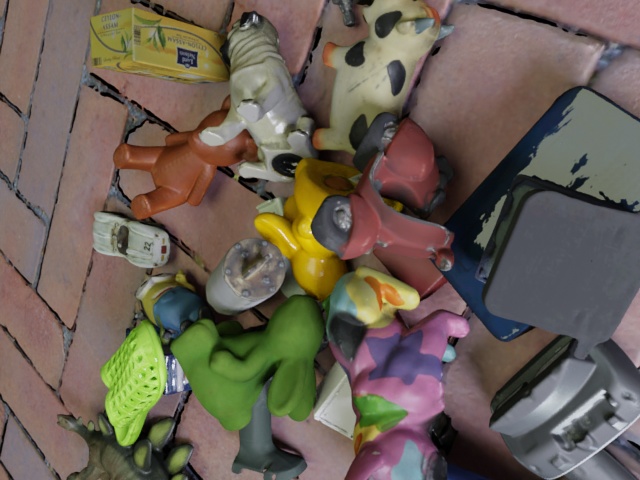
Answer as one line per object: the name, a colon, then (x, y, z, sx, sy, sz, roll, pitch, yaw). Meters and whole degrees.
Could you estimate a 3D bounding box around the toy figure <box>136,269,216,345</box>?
toy figure: (-0.221, 0.109, 0.817, 0.180, 0.082, 0.089, 23, 115, 47)

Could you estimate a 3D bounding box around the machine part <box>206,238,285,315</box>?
machine part: (-0.102, 0.052, 0.704, 0.079, 0.079, 0.243, 71, 159, 8)

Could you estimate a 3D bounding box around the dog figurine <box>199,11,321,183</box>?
dog figurine: (-0.056, -0.185, 0.699, 0.121, 0.172, 0.190, -14, 52, 31)

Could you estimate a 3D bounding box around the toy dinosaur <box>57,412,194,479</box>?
toy dinosaur: (-0.300, 0.402, 0.910, 0.472, 0.105, 0.198, 23, 104, 27)

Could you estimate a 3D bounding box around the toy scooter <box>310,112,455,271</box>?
toy scooter: (0.083, -0.039, 0.529, 0.135, 0.184, 0.075, 28, 148, 3)

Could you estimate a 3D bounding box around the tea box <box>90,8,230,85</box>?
tea box: (-0.217, -0.263, 0.747, 0.098, 0.169, 0.068, 7, 98, 34)

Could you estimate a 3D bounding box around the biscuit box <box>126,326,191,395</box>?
biscuit box: (-0.247, 0.180, 0.838, 0.203, 0.059, 0.062, 6, 98, 56)

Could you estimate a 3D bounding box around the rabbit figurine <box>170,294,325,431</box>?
rabbit figurine: (-0.067, 0.137, 0.636, 0.170, 0.121, 0.159, -33, 62, 8)

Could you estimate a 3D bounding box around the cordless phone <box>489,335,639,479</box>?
cordless phone: (0.269, 0.187, 0.507, 0.184, 0.089, 0.146, 42, 116, 13)

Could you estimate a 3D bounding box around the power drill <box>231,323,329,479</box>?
power drill: (-0.072, 0.219, 0.742, 0.232, 0.086, 0.207, -8, 94, 37)

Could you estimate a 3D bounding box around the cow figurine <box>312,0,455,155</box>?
cow figurine: (0.069, -0.187, 0.601, 0.127, 0.085, 0.194, 19, 108, 31)

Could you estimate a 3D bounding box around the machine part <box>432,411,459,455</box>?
machine part: (0.096, 0.236, 0.648, 0.139, 0.039, 0.084, -25, 75, 36)

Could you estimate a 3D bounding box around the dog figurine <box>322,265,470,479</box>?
dog figurine: (0.054, 0.154, 0.541, 0.192, 0.219, 0.108, 29, 148, 12)

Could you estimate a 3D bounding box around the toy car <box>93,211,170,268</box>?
toy car: (-0.331, -0.003, 0.922, 0.202, 0.056, 0.073, 13, 102, 34)

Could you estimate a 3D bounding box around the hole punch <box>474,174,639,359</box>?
hole punch: (0.198, 0.012, 0.448, 0.116, 0.092, 0.142, 18, 105, 1)

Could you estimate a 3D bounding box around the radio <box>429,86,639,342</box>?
radio: (0.221, -0.023, 0.515, 0.131, 0.073, 0.229, 49, 118, 23)

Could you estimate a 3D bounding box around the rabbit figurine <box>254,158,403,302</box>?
rabbit figurine: (-0.001, -0.002, 0.653, 0.163, 0.122, 0.173, 25, 127, 24)

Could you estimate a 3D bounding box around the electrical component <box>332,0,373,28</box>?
electrical component: (0.045, -0.316, 0.634, 0.078, 0.045, 0.102, -33, 70, 63)

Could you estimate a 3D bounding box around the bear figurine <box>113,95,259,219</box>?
bear figurine: (-0.183, -0.119, 0.765, 0.196, 0.132, 0.120, -25, 84, 41)
